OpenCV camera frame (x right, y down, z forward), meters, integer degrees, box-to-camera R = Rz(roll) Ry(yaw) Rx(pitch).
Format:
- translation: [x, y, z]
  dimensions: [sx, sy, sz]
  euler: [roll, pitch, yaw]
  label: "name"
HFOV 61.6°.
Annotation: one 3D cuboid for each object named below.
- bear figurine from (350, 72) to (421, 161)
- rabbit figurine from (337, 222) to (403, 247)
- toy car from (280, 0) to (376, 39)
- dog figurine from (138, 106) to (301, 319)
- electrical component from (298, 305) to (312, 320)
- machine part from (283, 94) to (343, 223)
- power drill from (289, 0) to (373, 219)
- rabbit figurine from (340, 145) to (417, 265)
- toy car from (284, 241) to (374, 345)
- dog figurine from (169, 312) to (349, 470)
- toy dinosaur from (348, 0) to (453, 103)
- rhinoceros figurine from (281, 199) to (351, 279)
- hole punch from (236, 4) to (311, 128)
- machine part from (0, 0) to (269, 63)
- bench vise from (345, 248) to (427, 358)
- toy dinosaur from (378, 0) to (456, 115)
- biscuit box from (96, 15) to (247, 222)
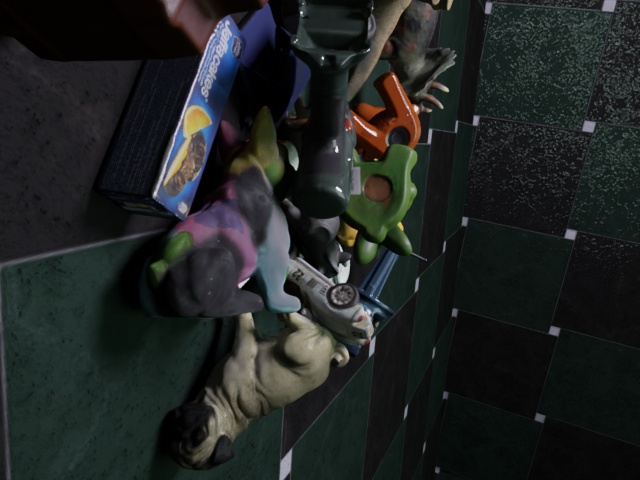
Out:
- translation: [0.089, -0.197, 0.884]
  dimensions: [0.131, 0.120, 0.196]
  euler: [44, 8, -23]
  label: "bear figurine"
- translation: [0.073, -0.057, 0.951]
  dimensions: [0.173, 0.122, 0.162]
  euler: [-32, 122, -62]
  label: "rabbit figurine"
- translation: [0.000, -0.310, 0.705]
  dimensions: [0.103, 0.109, 0.161]
  euler: [-32, 120, -41]
  label: "toy car"
- translation: [-0.096, -0.031, 0.557]
  dimensions: [0.191, 0.109, 0.219]
  euler: [5, 80, -47]
  label: "dog figurine"
- translation: [-0.035, 0.145, 0.888]
  dimensions: [0.063, 0.021, 0.093]
  euler: [-43, 137, -57]
  label: "electrical component"
- translation: [-0.002, -0.105, 0.800]
  dimensions: [0.079, 0.079, 0.242]
  euler: [-58, 148, -45]
  label: "machine part"
- translation: [0.008, -0.154, 0.581]
  dimensions: [0.207, 0.086, 0.232]
  euler: [101, -4, -53]
  label: "power drill"
- translation: [0.086, -0.050, 0.767]
  dimensions: [0.170, 0.121, 0.159]
  euler: [19, 60, -82]
  label: "rabbit figurine"
- translation: [-0.011, 0.066, 0.694]
  dimensions: [0.056, 0.202, 0.073]
  euler: [-41, 142, -20]
  label: "toy car"
- translation: [-0.069, 0.186, 0.631]
  dimensions: [0.121, 0.173, 0.190]
  euler: [65, 34, -48]
  label: "dog figurine"
- translation: [0.096, -0.383, 0.777]
  dimensions: [0.105, 0.199, 0.471]
  euler: [7, 100, -67]
  label: "toy dinosaur"
- translation: [-0.002, -0.002, 0.755]
  dimensions: [0.073, 0.112, 0.190]
  euler: [-35, 159, -14]
  label: "rhinoceros figurine"
- translation: [-0.042, -0.214, 0.655]
  dimensions: [0.115, 0.092, 0.142]
  euler: [78, 26, -49]
  label: "hole punch"
- translation: [-0.113, -0.212, 0.320]
  dimensions: [0.087, 0.201, 0.201]
  euler: [46, 56, -60]
  label: "machine part"
- translation: [0.094, 0.103, 1.037]
  dimensions: [0.240, 0.129, 0.223]
  euler: [-59, 162, -9]
  label: "bench vise"
- translation: [0.142, -0.399, 0.901]
  dimensions: [0.131, 0.192, 0.404]
  euler: [-46, 141, -58]
  label: "toy dinosaur"
- translation: [-0.131, -0.121, 0.496]
  dimensions: [0.059, 0.063, 0.202]
  euler: [51, 52, -65]
  label: "biscuit box"
